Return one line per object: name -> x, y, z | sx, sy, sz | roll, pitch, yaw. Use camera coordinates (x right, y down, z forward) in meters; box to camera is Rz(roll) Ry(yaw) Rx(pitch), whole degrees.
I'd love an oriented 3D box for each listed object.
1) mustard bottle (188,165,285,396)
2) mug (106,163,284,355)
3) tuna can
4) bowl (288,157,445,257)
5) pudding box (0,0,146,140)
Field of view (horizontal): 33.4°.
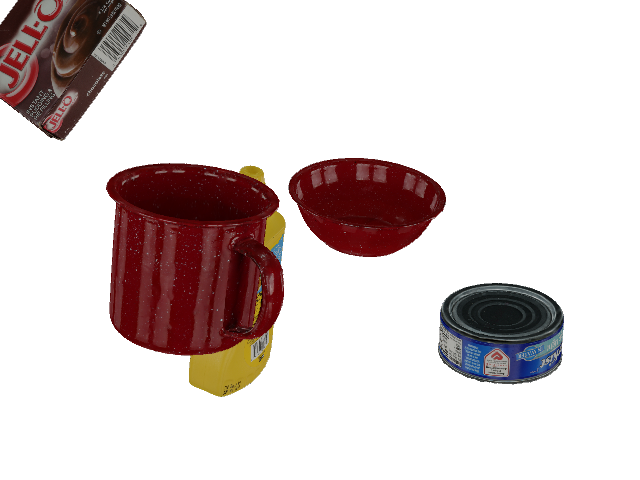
mustard bottle -> -0.065, 0.027, 0.866 | 0.058, 0.192, 0.096 | 21, 33, 18
mug -> -0.064, 0.015, 0.583 | 0.117, 0.081, 0.093 | 24, 27, 34
tuna can -> 0.125, 0.062, 0.738 | 0.086, 0.034, 0.086 | -1, 25, 0
bowl -> 0.046, -0.028, 1.101 | 0.162, 0.055, 0.162 | 4, 28, -2
pudding box -> -0.196, -0.144, 0.795 | 0.090, 0.113, 0.039 | 35, -4, 26
